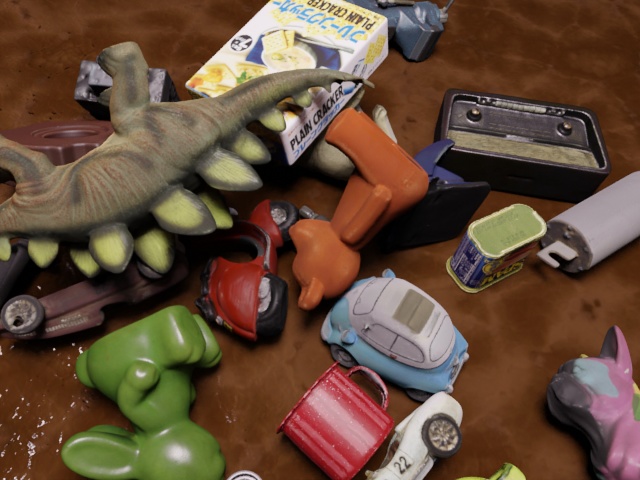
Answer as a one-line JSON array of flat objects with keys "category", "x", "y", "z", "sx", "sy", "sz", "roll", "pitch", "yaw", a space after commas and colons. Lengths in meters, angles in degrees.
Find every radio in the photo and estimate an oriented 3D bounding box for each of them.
[{"category": "radio", "x": 0.278, "y": -0.137, "z": 0.766, "sx": 0.230, "sy": 0.073, "sz": 0.131, "roll": 10, "pitch": 56, "yaw": 1}]

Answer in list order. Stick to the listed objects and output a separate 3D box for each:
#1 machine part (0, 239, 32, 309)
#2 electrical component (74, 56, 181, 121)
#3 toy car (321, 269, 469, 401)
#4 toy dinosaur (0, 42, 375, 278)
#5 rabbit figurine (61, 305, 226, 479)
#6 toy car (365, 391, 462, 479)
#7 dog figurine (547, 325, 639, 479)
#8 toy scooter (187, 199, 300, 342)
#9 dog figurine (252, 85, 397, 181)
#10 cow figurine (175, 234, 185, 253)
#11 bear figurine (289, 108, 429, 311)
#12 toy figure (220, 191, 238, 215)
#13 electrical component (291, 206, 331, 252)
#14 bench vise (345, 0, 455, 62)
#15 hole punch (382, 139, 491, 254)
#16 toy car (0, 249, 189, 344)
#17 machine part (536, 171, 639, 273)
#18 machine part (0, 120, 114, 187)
[{"category": "machine part", "x": -0.350, "y": 0.038, "z": 0.603, "sx": 0.084, "sy": 0.039, "sz": 0.139, "roll": -1, "pitch": 57, "yaw": 39}, {"category": "electrical component", "x": -0.254, "y": -0.190, "z": 0.716, "sx": 0.115, "sy": 0.134, "sz": 0.058, "roll": 4, "pitch": 80, "yaw": 1}, {"category": "toy car", "x": 0.085, "y": 0.096, "z": 0.580, "sx": 0.162, "sy": 0.102, "sz": 0.109, "roll": 30, "pitch": 60, "yaw": 16}, {"category": "toy dinosaur", "x": -0.164, "y": -0.083, "z": 0.542, "sx": 0.471, "sy": 0.105, "sz": 0.198, "roll": -36, "pitch": 90, "yaw": -9}, {"category": "rabbit figurine", "x": -0.157, "y": 0.166, "z": 0.508, "sx": 0.159, "sy": 0.121, "sz": 0.170, "roll": -21, "pitch": 76, "yaw": -14}, {"category": "toy car", "x": 0.066, "y": 0.228, "z": 0.507, "sx": 0.056, "sy": 0.073, "sz": 0.202, "roll": 41, "pitch": 62, "yaw": 16}, {"category": "dog figurine", "x": 0.335, "y": 0.199, "z": 0.534, "sx": 0.192, "sy": 0.108, "sz": 0.219, "roll": -1, "pitch": 54, "yaw": -5}, {"category": "toy scooter", "x": -0.099, "y": 0.028, "z": 0.624, "sx": 0.135, "sy": 0.075, "sz": 0.184, "roll": 4, "pitch": 58, "yaw": 3}, {"category": "dog figurine", "x": -0.003, "y": -0.111, "z": 0.723, "sx": 0.191, "sy": 0.121, "sz": 0.172, "roll": -27, "pitch": 59, "yaw": -5}, {"category": "cow figurine", "x": -0.245, "y": -0.026, "z": 0.633, "sx": 0.167, "sy": 0.098, "sz": 0.068, "roll": 4, "pitch": 62, "yaw": -1}, {"category": "bear figurine", "x": 0.020, "y": -0.028, "z": 0.586, "sx": 0.132, "sy": 0.196, "sz": 0.120, "roll": 45, "pitch": 19, "yaw": 2}, {"category": "toy figure", "x": -0.161, "y": -0.077, "z": 0.700, "sx": 0.064, "sy": 0.057, "sz": 0.154, "roll": -38, "pitch": 62, "yaw": 17}, {"category": "electrical component", "x": -0.001, "y": -0.002, "z": 0.683, "sx": 0.094, "sy": 0.021, "sz": 0.063, "roll": 38, "pitch": 61, "yaw": 18}, {"category": "bench vise", "x": 0.101, "y": -0.411, "z": 0.904, "sx": 0.224, "sy": 0.128, "sz": 0.241, "roll": -20, "pitch": 68, "yaw": -15}, {"category": "hole punch", "x": 0.128, "y": -0.058, "z": 0.672, "sx": 0.116, "sy": 0.142, "sz": 0.092, "roll": -10, "pitch": 59, "yaw": -27}, {"category": "toy car", "x": -0.238, "y": 0.063, "z": 0.578, "sx": 0.202, "sy": 0.089, "sz": 0.053, "roll": -24, "pitch": 81, "yaw": -19}, {"category": "machine part", "x": 0.375, "y": -0.025, "z": 0.700, "sx": 0.243, "sy": 0.079, "sz": 0.079, "roll": -26, "pitch": 63, "yaw": -19}, {"category": "machine part", "x": -0.302, "y": -0.110, "z": 0.656, "sx": 0.179, "sy": 0.056, "sz": 0.179, "roll": 0, "pitch": 23, "yaw": 0}]
